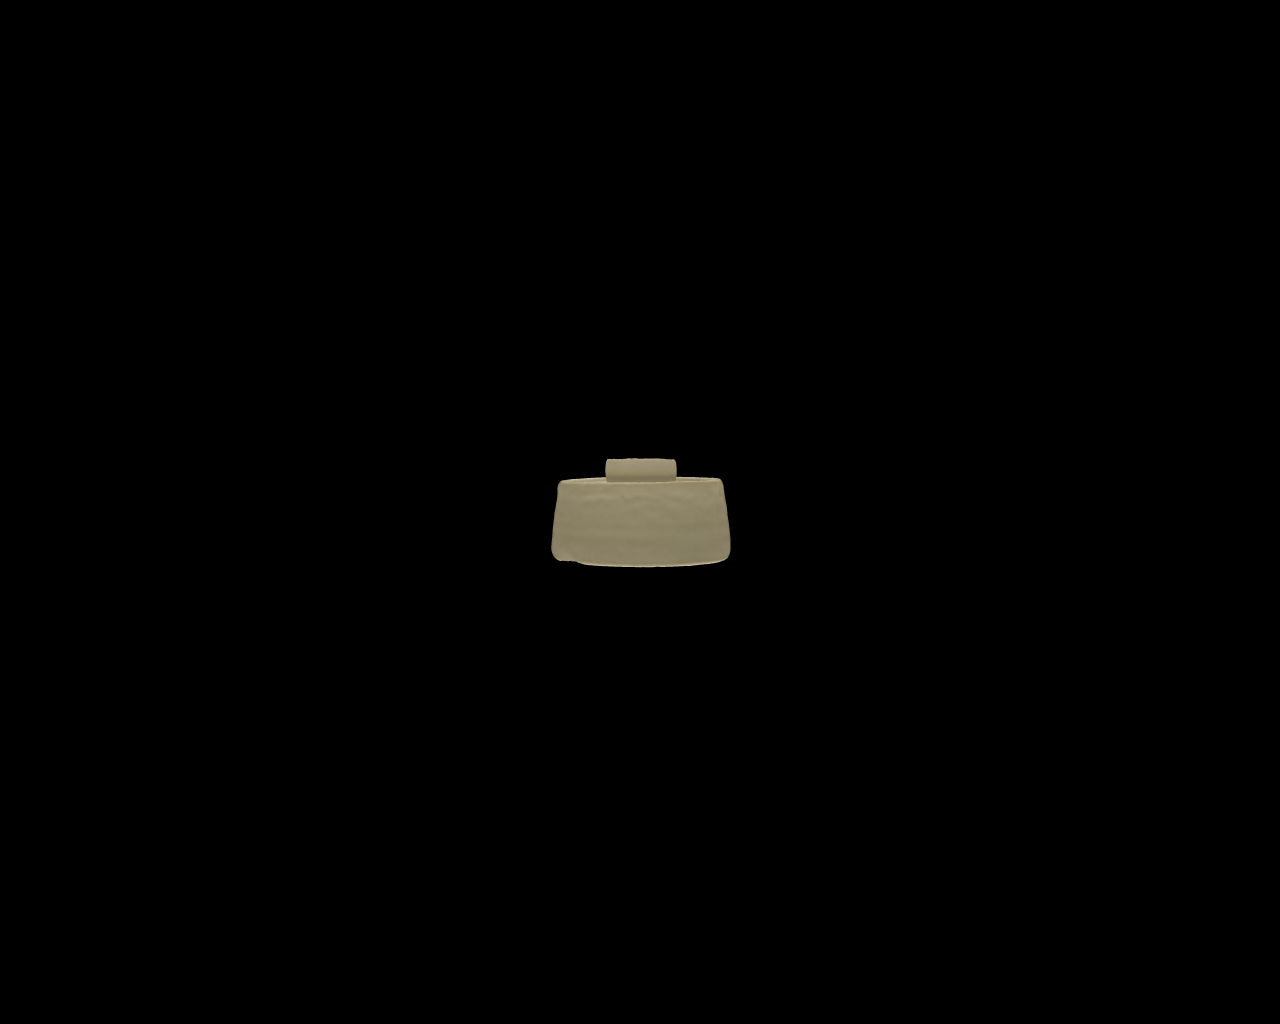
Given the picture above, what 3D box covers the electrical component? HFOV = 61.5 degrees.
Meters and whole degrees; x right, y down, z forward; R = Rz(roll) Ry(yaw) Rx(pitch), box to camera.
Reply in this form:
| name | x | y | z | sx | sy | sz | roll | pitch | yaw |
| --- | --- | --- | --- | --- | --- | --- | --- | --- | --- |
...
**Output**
| name | x | y | z | sx | sy | sz | roll | pitch | yaw |
| --- | --- | --- | --- | --- | --- | --- | --- | --- | --- |
| electrical component | 0.001 | -0.003 | 0.650 | 0.108 | 0.060 | 0.108 | 0 | 4 | 0 |
